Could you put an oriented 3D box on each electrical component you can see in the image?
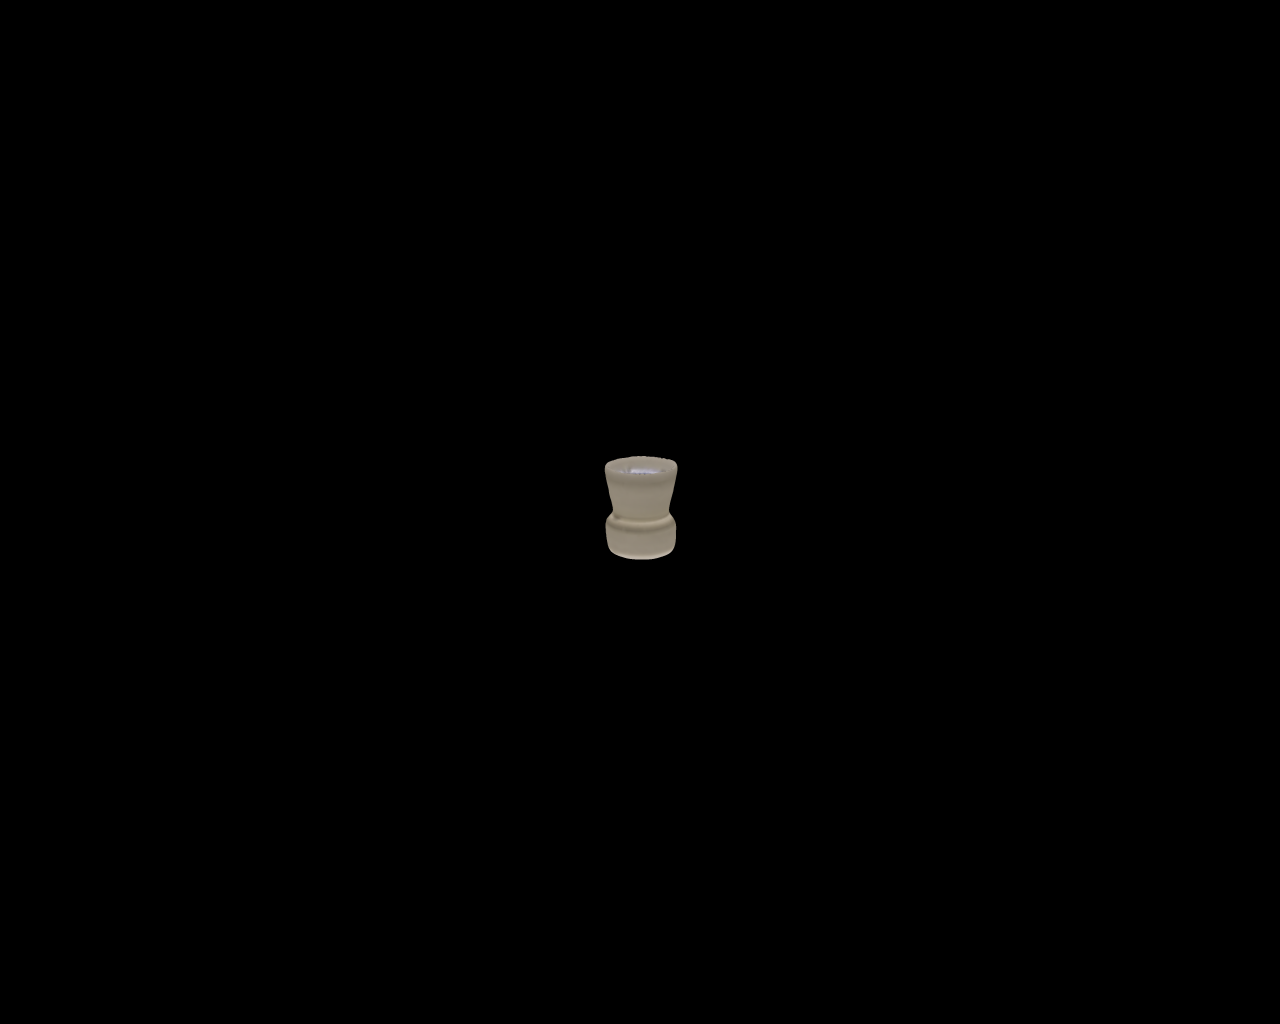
[{"bbox_3d":[0.001,-0.003,0.650,0.045,0.055,0.045,0,17,0],"label":"electrical component"}]
